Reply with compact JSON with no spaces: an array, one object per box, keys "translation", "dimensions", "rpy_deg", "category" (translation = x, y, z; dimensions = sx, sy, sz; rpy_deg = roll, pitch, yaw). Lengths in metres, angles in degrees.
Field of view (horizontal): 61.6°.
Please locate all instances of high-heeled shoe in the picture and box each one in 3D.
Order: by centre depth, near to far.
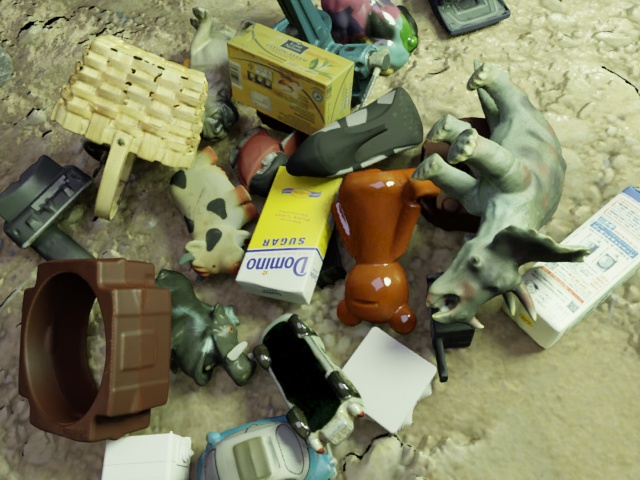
[{"translation":[0.055,-0.141,0.746],"dimensions":[0.145,0.249,0.086],"rpy_deg":[-21,98,27],"category":"high-heeled shoe"}]

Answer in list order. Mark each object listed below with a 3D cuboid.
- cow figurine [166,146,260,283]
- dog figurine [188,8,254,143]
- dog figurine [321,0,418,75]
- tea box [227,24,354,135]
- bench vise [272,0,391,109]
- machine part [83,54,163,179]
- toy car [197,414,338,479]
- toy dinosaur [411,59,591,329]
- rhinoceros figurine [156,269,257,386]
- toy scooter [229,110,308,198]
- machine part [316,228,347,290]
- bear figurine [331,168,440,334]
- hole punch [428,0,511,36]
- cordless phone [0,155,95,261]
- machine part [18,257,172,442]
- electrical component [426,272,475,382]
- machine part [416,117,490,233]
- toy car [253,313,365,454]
[{"translation":[-0.154,-0.028,0.750],"dimensions":[0.127,0.085,0.195],"rpy_deg":[-35,59,-6],"category":"cow figurine"},{"translation":[-0.170,-0.255,0.877],"dimensions":[0.121,0.172,0.190],"rpy_deg":[12,97,0],"category":"dog figurine"},{"translation":[0.059,-0.376,0.815],"dimensions":[0.192,0.219,0.108],"rpy_deg":[35,77,25],"category":"dog figurine"},{"translation":[-0.042,-0.220,0.747],"dimensions":[0.170,0.098,0.068],"rpy_deg":[29,55,19],"category":"tea box"},{"translation":[-0.014,-0.301,0.789],"dimensions":[0.224,0.240,0.129],"rpy_deg":[28,74,39],"category":"bench vise"},{"translation":[-0.310,-0.203,0.873],"dimensions":[0.079,0.079,0.243],"rpy_deg":[12,67,16],"category":"machine part"},{"translation":[-0.066,0.248,0.583],"dimensions":[0.162,0.102,0.109],"rpy_deg":[-21,62,1],"category":"toy car"},{"translation":[0.224,-0.084,0.629],"dimensions":[0.192,0.131,0.405],"rpy_deg":[38,50,-9],"category":"toy dinosaur"},{"translation":[-0.160,0.117,0.689],"dimensions":[0.112,0.073,0.190],"rpy_deg":[-39,63,-19],"category":"rhinoceros figurine"},{"translation":[-0.072,-0.151,0.804],"dimensions":[0.135,0.075,0.184],"rpy_deg":[35,71,24],"category":"toy scooter"},{"translation":[-0.002,-0.002,0.736],"dimensions":[0.084,0.039,0.139],"rpy_deg":[-11,60,-1],"category":"machine part"},{"translation":[0.084,0.009,0.676],"dimensions":[0.120,0.132,0.195],"rpy_deg":[-1,100,35],"category":"bear figurine"},{"translation":[0.242,-0.400,0.879],"dimensions":[0.142,0.092,0.116],"rpy_deg":[-18,32,4],"category":"hole punch"},{"translation":[-0.374,-0.025,0.804],"dimensions":[0.184,0.088,0.146],"rpy_deg":[36,74,13],"category":"cordless phone"},{"translation":[-0.268,0.123,0.639],"dimensions":[0.202,0.087,0.201],"rpy_deg":[-4,84,34],"category":"machine part"},{"translation":[0.154,0.103,0.633],"dimensions":[0.048,0.074,0.119],"rpy_deg":[-8,58,6],"category":"electrical component"},{"translation":[0.216,-0.089,0.731],"dimensions":[0.179,0.056,0.179],"rpy_deg":[-4,62,7],"category":"machine part"},{"translation":[-0.016,0.153,0.608],"dimensions":[0.073,0.056,0.202],"rpy_deg":[-42,36,-2],"category":"toy car"}]
